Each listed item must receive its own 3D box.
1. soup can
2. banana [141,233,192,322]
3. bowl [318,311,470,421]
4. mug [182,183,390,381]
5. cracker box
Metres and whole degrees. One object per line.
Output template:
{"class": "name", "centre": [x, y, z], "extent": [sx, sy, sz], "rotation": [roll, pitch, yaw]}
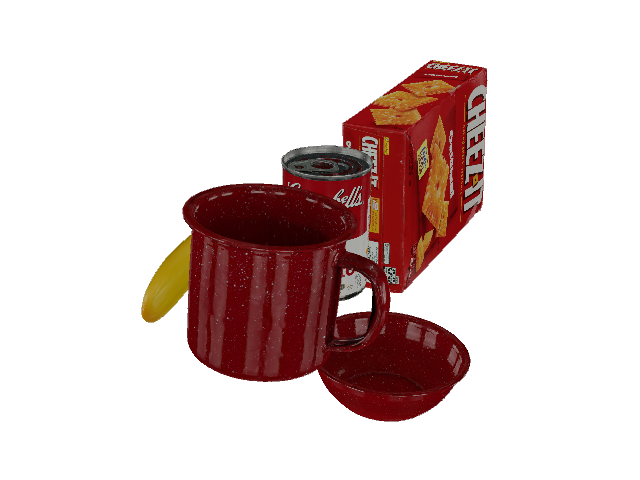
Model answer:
{"class": "soup can", "centre": [0.003, -0.013, 0.805], "extent": [0.068, 0.102, 0.068], "rotation": [1, 24, -1]}
{"class": "banana", "centre": [-0.099, 0.012, 1.024], "extent": [0.198, 0.069, 0.037], "rotation": [-31, 40, 2]}
{"class": "bowl", "centre": [0.065, 0.132, 1.060], "extent": [0.162, 0.055, 0.162], "rotation": [3, 25, -1]}
{"class": "mug", "centre": [-0.019, 0.025, 0.574], "extent": [0.117, 0.081, 0.093], "rotation": [13, 24, 16]}
{"class": "cracker box", "centre": [0.097, -0.068, 1.044], "extent": [0.072, 0.164, 0.213], "rotation": [12, 29, 26]}
